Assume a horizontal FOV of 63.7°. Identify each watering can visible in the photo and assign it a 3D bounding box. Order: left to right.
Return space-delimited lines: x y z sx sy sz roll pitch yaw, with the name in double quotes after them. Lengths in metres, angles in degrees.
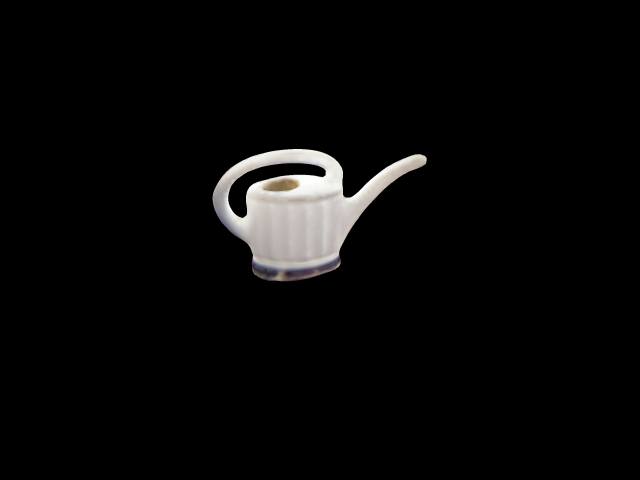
0.003 -0.043 0.850 0.348 0.220 0.106 -4 27 -7 "watering can"
